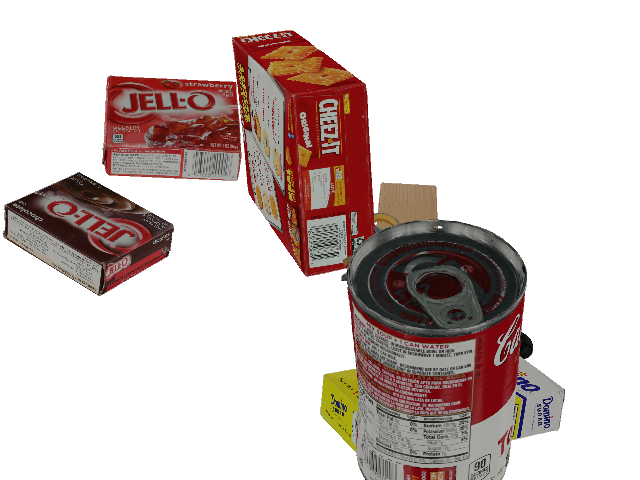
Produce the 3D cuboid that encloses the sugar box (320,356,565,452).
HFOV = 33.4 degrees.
[{"bbox_3d":[0.099,0.130,0.862,0.176,0.048,0.093,-9,25,-26],"label":"sugar box"}]

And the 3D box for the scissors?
[{"bbox_3d":[0.060,0.005,1.244,0.096,0.016,0.201,37,31,31],"label":"scissors"}]

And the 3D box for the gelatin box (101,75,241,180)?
[{"bbox_3d":[-0.099,-0.076,0.711,0.089,0.073,0.030,2,-44,-10],"label":"gelatin box"}]

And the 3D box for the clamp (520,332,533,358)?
[{"bbox_3d":[0.133,0.071,1.071,0.120,0.039,0.171,-2,44,-22],"label":"clamp"}]

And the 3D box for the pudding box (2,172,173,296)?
[{"bbox_3d":[-0.196,-0.007,0.901,0.114,0.039,0.089,26,33,22],"label":"pudding box"}]

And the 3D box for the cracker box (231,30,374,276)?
[{"bbox_3d":[-0.018,-0.087,0.967,0.072,0.164,0.214,-10,25,-14],"label":"cracker box"}]

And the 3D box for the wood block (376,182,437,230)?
[{"bbox_3d":[0.129,-0.007,1.609,0.091,0.090,0.206,4,25,3],"label":"wood block"}]

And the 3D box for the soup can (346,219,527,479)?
[{"bbox_3d":[0.046,0.052,0.432,0.068,0.102,0.068,-2,36,1],"label":"soup can"}]
